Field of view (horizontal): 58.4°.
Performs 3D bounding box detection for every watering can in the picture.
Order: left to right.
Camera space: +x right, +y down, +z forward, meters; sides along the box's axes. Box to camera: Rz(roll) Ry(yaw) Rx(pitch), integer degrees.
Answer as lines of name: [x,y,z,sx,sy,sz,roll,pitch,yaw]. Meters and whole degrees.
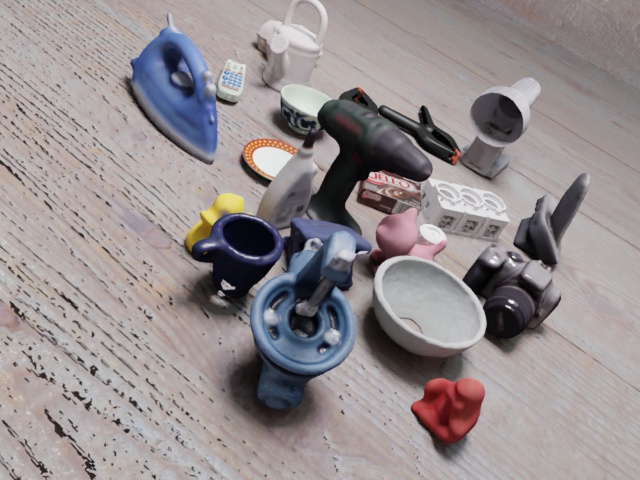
watering can: [-0.047,-0.408,1.199,0.101,0.194,0.173,20,37,-8]

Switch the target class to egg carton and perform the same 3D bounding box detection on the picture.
egg carton: [-0.072,-0.464,1.354,0.151,0.069,0.107,-8,48,-37]

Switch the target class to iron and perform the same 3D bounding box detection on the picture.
iron: [-0.222,-0.262,0.964,0.119,0.141,0.257,-11,51,-39]

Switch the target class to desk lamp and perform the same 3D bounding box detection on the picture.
desk lamp: [0.391,-0.248,1.251,0.117,0.213,0.204,38,38,15]

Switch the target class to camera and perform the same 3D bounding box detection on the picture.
camera: [0.295,0.081,0.894,0.143,0.100,0.137,39,39,16]

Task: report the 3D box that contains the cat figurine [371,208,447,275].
cat figurine: [0.131,0.007,0.872,0.128,0.117,0.067,15,38,-14]

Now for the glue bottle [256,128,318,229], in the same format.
glue bottle: [-0.036,-0.091,0.842,0.078,0.173,0.037,-14,52,-41]

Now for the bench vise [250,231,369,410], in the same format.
bench vise: [-0.019,0.052,0.644,0.122,0.219,0.207,8,41,-23]

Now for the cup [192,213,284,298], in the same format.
cup: [-0.112,0.029,0.720,0.118,0.095,0.091,-10,50,-38]

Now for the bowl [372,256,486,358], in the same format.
bowl: [0.140,0.104,0.796,0.168,0.074,0.167,16,38,-13]

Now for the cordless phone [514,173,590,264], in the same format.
cordless phone: [0.461,-0.058,1.088,0.094,0.185,0.148,29,37,5]

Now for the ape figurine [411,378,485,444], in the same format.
ape figurine: [0.163,0.196,0.685,0.076,0.092,0.078,18,38,-10]

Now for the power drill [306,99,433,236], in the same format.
power drill: [0.058,-0.101,0.882,0.076,0.208,0.229,-10,50,-38]

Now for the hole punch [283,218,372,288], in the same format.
hole punch: [0.008,0.003,0.825,0.109,0.091,0.101,10,40,-21]

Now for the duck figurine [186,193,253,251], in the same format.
duck figurine: [-0.127,-0.026,0.784,0.105,0.086,0.077,-18,55,-43]
